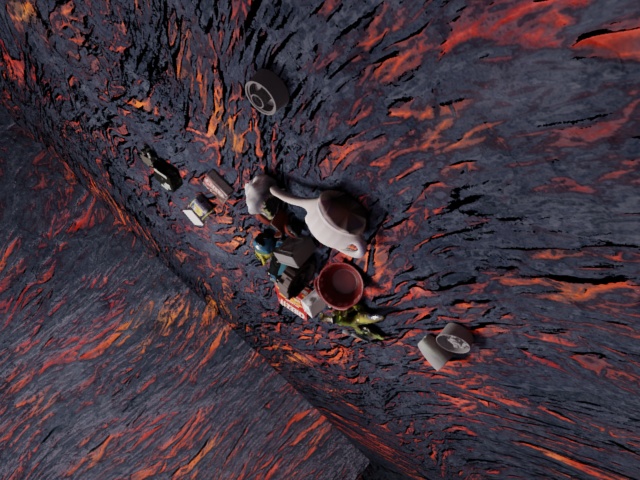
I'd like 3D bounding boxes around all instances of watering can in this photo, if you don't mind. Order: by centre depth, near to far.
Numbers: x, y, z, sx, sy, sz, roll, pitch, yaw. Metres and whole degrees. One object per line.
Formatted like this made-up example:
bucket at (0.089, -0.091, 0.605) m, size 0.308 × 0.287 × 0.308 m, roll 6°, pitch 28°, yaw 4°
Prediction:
watering can at (0.005, -0.075, 1.483) m, size 0.348 × 0.106 × 0.220 m, roll 39°, pitch 154°, yaw 1°

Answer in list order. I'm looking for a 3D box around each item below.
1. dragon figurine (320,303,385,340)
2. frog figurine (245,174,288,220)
dragon figurine at (0.157, 0.308, 1.939) m, size 0.240 × 0.123 × 0.411 m, roll 36°, pitch 163°, yaw -33°
frog figurine at (-0.200, -0.152, 1.650) m, size 0.161 × 0.123 × 0.135 m, roll 35°, pitch 122°, yaw 33°
